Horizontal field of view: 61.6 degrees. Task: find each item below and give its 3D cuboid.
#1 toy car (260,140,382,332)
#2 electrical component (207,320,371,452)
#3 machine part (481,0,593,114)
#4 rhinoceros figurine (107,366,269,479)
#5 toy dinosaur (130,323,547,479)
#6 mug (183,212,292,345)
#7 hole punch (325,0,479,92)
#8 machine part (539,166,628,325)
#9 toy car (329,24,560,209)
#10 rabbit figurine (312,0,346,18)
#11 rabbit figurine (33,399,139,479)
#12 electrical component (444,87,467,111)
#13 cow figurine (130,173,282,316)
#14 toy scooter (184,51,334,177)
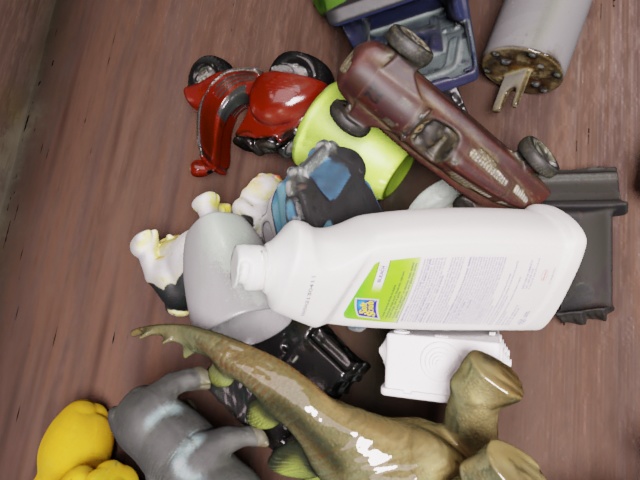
[{"bbox_3d":[-0.001,-0.001,0.473,0.103,0.161,0.109,-3,38,39],"label":"toy car"},{"bbox_3d":[-0.040,0.115,0.497,0.134,0.058,0.115,38,87,22],"label":"electrical component"},{"bbox_3d":[0.214,-0.228,0.498,0.079,0.079,0.243,21,82,21],"label":"machine part"},{"bbox_3d":[-0.098,0.190,0.426,0.190,0.112,0.073,46,128,26],"label":"rhinoceros figurine"},{"bbox_3d":[0.071,0.179,0.362,0.471,0.105,0.198,42,118,5],"label":"toy dinosaur"},{"bbox_3d":[-0.082,0.037,0.467,0.109,0.081,0.107,-45,55,43],"label":"mug"},{"bbox_3d":[0.075,-0.177,0.462,0.142,0.092,0.116,-13,28,23],"label":"hole punch"},{"bbox_3d":[0.221,0.002,0.453,0.084,0.039,0.139,4,76,6],"label":"machine part"},{"bbox_3d":[0.100,-0.079,0.428,0.202,0.053,0.089,37,123,-12],"label":"toy car"},{"bbox_3d":[0.073,-0.294,0.541,0.170,0.121,0.159,-18,63,-3],"label":"rabbit figurine"},{"bbox_3d":[-0.216,0.237,0.505,0.162,0.121,0.173,-48,53,11],"label":"rabbit figurine"},{"bbox_3d":[0.105,-0.128,0.508,0.048,0.074,0.119,-23,67,10],"label":"electrical component"},{"bbox_3d":[-0.097,0.005,0.537,0.167,0.068,0.098,-29,74,11],"label":"cow figurine"},{"bbox_3d":[-0.075,-0.124,0.560,0.184,0.075,0.135,10,76,25],"label":"toy scooter"}]
